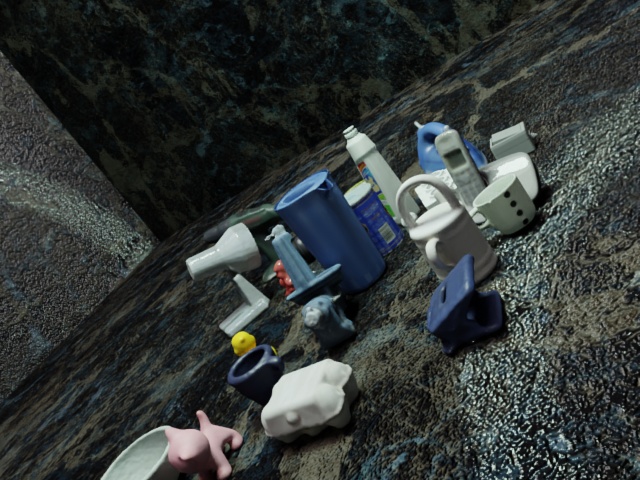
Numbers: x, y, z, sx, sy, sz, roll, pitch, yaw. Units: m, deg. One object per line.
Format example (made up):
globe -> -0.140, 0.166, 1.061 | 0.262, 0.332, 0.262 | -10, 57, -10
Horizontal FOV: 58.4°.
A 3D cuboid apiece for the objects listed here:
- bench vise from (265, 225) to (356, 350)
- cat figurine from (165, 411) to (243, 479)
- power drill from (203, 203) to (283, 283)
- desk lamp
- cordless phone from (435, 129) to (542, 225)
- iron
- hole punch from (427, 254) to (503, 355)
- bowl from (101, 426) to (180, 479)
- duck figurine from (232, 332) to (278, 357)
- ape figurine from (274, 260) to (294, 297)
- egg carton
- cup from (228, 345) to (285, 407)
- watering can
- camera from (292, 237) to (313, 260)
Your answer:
bench vise -> -0.013, 0.074, 1.042 | 0.121, 0.220, 0.207 | -37, 16, -4
cat figurine -> -0.189, 0.321, 0.893 | 0.067, 0.118, 0.128 | -31, 17, 17
power drill -> -0.177, 0.010, 1.587 | 0.229, 0.209, 0.075 | -33, 17, 11
desk lamp -> -0.215, 0.093, 1.418 | 0.203, 0.214, 0.117 | -41, 17, -17
cordless phone -> 0.300, -0.131, 1.035 | 0.147, 0.185, 0.094 | -26, 19, 32
iron -> 0.307, -0.227, 1.376 | 0.119, 0.141, 0.258 | -38, 16, -5
hole punch -> 0.193, 0.089, 0.808 | 0.101, 0.091, 0.109 | -29, 18, 25
bowl -> -0.290, 0.400, 0.958 | 0.167, 0.075, 0.167 | -33, 16, 11
duck figurine -> -0.137, 0.220, 1.128 | 0.078, 0.086, 0.104 | -43, 17, -21
ape figurine -> -0.076, 0.087, 1.369 | 0.076, 0.092, 0.077 | -35, 16, 5
egg carton -> -0.016, 0.241, 0.849 | 0.150, 0.069, 0.107 | -27, 18, 29
cup -> -0.085, 0.236, 0.961 | 0.117, 0.095, 0.092 | -22, 21, 40
watering can -> 0.196, -0.024, 0.932 | 0.101, 0.194, 0.173 | -32, 17, 13
camera -> -0.011, -0.019, 1.518 | 0.137, 0.101, 0.143 | -34, 16, 7
